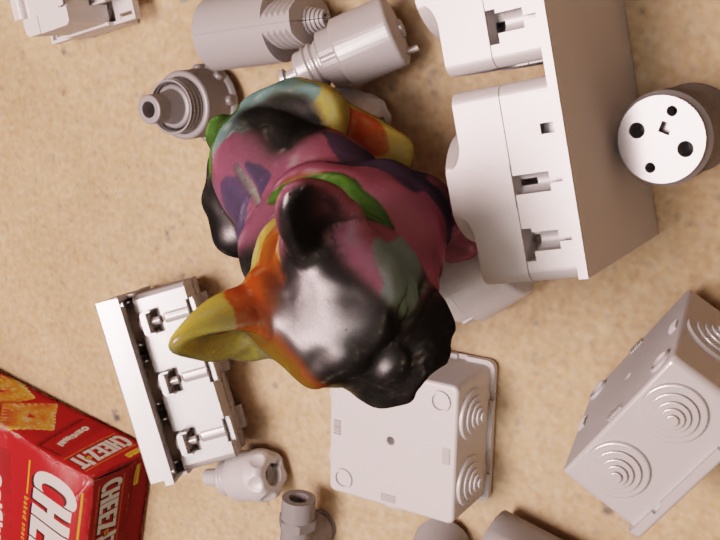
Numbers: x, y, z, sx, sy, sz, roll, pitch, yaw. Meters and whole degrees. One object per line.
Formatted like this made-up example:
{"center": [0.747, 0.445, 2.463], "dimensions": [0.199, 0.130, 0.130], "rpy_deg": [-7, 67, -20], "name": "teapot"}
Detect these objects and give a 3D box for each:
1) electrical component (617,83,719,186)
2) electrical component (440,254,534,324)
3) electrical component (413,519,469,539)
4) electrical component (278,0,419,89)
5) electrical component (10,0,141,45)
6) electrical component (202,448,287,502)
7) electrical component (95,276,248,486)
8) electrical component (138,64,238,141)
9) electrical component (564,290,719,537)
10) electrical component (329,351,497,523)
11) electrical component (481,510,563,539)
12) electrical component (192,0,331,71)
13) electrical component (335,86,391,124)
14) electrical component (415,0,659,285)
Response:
{"center": [0.151, -0.065, 0.511], "dimensions": [0.045, 0.055, 0.045], "rpy_deg": [8, 106, 30], "name": "electrical component"}
{"center": [0.060, 0.010, 0.597], "dimensions": [0.078, 0.040, 0.040], "rpy_deg": [-35, 83, 34], "name": "electrical component"}
{"center": [0.043, 0.178, 0.635], "dimensions": [0.044, 0.065, 0.044], "rpy_deg": [7, 117, 14], "name": "electrical component"}
{"center": [-0.008, -0.120, 0.596], "dimensions": [0.078, 0.040, 0.040], "rpy_deg": [-21, 91, 16], "name": "electrical component"}
{"center": [-0.192, -0.212, 0.684], "dimensions": [0.079, 0.063, 0.121], "rpy_deg": [-7, 99, 34], "name": "electrical component"}
{"center": [-0.081, 0.138, 0.722], "dimensions": [0.061, 0.035, 0.035], "rpy_deg": [-10, 97, 37], "name": "electrical component"}
{"center": [-0.121, 0.069, 0.707], "dimensions": [0.063, 0.078, 0.121], "rpy_deg": [-16, 94, 5], "name": "electrical component"}
{"center": [-0.109, -0.101, 0.661], "dimensions": [0.048, 0.062, 0.048], "rpy_deg": [9, 107, 30], "name": "electrical component"}
{"center": [0.148, 0.066, 0.522], "dimensions": [0.048, 0.100, 0.099], "rpy_deg": [38, 120, 4], "name": "electrical component"}
{"center": [0.029, 0.093, 0.632], "dimensions": [0.100, 0.048, 0.099], "rpy_deg": [10, 107, 30], "name": "electrical component"}
{"center": [0.103, 0.189, 0.613], "dimensions": [0.077, 0.044, 0.079], "rpy_deg": [24, 115, 25], "name": "electrical component"}
{"center": [-0.053, -0.142, 0.627], "dimensions": [0.081, 0.043, 0.043], "rpy_deg": [0, 102, 32], "name": "electrical component"}
{"center": [-0.014, -0.091, 0.621], "dimensions": [0.061, 0.035, 0.035], "rpy_deg": [26, 115, 27], "name": "electrical component"}
{"center": [0.085, -0.095, 0.515], "dimensions": [0.060, 0.105, 0.186], "rpy_deg": [-6, 99, 33], "name": "electrical component"}
